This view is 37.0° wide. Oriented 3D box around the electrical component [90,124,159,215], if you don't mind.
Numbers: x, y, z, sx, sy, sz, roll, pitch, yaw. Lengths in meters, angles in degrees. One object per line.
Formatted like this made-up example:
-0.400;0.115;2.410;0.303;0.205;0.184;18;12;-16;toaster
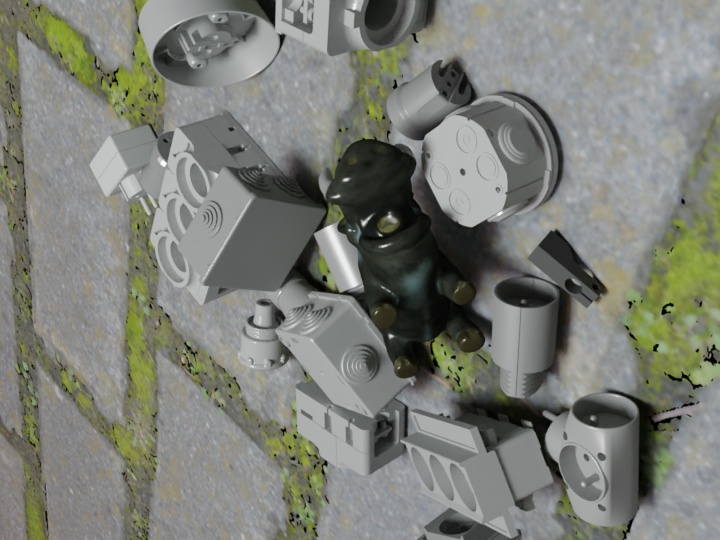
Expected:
-0.220;-0.091;1.056;0.066;0.047;0.076;-36;81;53;electrical component

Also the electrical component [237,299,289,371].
-0.087;0.057;0.980;0.048;0.048;0.062;26;122;40;electrical component

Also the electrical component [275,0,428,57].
0.002;-0.220;0.677;0.062;0.089;0.150;33;132;36;electrical component

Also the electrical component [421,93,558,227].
0.083;-0.070;0.693;0.080;0.051;0.080;27;129;40;electrical component

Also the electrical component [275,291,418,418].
-0.014;0.067;0.851;0.099;0.048;0.100;53;162;-16;electrical component

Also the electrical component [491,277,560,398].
0.111;0.050;0.731;0.043;0.043;0.081;26;128;41;electrical component

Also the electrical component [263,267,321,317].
-0.055;0.024;0.924;0.065;0.044;0.044;44;138;34;electrical component

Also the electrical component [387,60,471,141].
0.047;-0.115;0.723;0.046;0.040;0.040;-33;83;47;electrical component

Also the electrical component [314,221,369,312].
0.000;0.000;0.840;0.043;0.043;0.081;-24;91;53;electrical component

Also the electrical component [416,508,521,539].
0.089;0.225;0.858;0.081;0.042;0.063;-3;109;52;electrical component

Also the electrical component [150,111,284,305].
-0.134;-0.051;0.961;0.089;0.062;0.150;49;140;22;electrical component

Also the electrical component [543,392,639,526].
0.151;0.119;0.721;0.079;0.044;0.077;28;131;50;electrical component

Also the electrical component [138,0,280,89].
-0.121;-0.187;0.844;0.064;0.099;0.099;62;144;15;electrical component

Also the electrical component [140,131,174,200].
-0.177;-0.097;1.002;0.045;0.045;0.055;56;142;13;electrical component

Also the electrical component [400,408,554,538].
0.083;0.137;0.772;0.078;0.063;0.121;69;164;-5;electrical component

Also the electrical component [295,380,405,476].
-0.009;0.130;0.917;0.089;0.050;0.055;27;129;40;electrical component

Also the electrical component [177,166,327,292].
-0.089;-0.033;0.874;0.048;0.100;0.099;46;113;32;electrical component
